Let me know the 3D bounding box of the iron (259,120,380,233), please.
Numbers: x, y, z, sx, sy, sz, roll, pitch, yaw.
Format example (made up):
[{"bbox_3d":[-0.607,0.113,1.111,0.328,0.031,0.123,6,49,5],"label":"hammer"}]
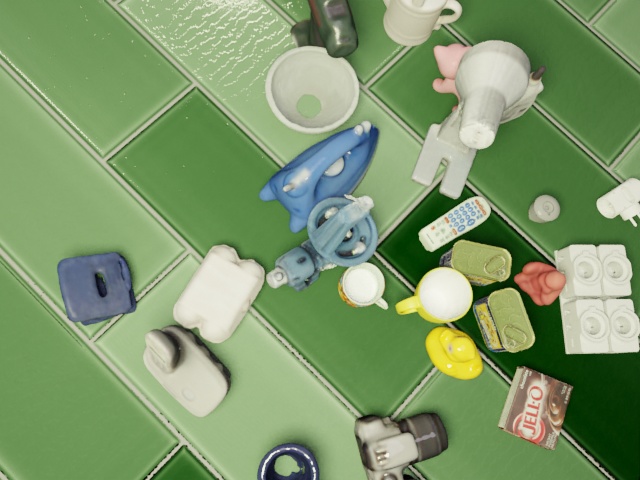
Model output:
[{"bbox_3d":[0.020,-0.136,0.975,0.258,0.141,0.118,-43,84,-13],"label":"iron"}]

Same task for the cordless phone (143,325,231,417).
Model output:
[{"bbox_3d":[-0.204,0.193,0.851,0.147,0.185,0.094,41,76,5],"label":"cordless phone"}]

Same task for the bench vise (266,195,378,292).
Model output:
[{"bbox_3d":[0.018,0.010,0.900,0.121,0.219,0.207,36,76,4],"label":"bench vise"}]

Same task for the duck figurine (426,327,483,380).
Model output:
[{"bbox_3d":[0.231,0.186,0.950,0.104,0.086,0.077,42,76,5],"label":"duck figurine"}]

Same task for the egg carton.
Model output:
[{"bbox_3d":[-0.163,0.088,0.940,0.107,0.069,0.150,29,76,1],"label":"egg carton"}]

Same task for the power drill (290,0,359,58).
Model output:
[{"bbox_3d":[-0.003,-0.404,1.001,0.076,0.208,0.229,-20,80,-10],"label":"power drill"}]

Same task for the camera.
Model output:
[{"bbox_3d":[0.136,0.336,0.897,0.137,0.100,0.143,-14,79,-9],"label":"camera"}]

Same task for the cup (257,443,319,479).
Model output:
[{"bbox_3d":[-0.039,0.363,0.875,0.117,0.095,0.092,38,76,4],"label":"cup"}]

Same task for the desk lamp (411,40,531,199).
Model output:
[{"bbox_3d":[0.259,-0.202,0.979,0.118,0.213,0.203,22,75,0],"label":"desk lamp"}]

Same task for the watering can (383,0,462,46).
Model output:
[{"bbox_3d":[0.174,-0.450,1.038,0.173,0.194,0.101,1,76,-5],"label":"watering can"}]

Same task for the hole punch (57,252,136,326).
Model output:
[{"bbox_3d":[-0.353,0.073,0.912,0.101,0.091,0.108,-16,79,-9],"label":"hole punch"}]

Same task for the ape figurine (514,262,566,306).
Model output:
[{"bbox_3d":[0.391,0.073,0.990,0.076,0.092,0.078,-1,77,-6],"label":"ape figurine"}]

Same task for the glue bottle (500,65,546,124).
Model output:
[{"bbox_3d":[0.361,-0.263,1.025,0.078,0.173,0.037,-20,79,-10],"label":"glue bottle"}]

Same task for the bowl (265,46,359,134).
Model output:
[{"bbox_3d":[-0.016,-0.259,1.035,0.167,0.074,0.167,1,77,-6],"label":"bowl"}]

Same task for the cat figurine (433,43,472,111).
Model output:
[{"bbox_3d":[0.260,-0.305,1.052,0.067,0.117,0.128,-37,83,-13],"label":"cat figurine"}]
